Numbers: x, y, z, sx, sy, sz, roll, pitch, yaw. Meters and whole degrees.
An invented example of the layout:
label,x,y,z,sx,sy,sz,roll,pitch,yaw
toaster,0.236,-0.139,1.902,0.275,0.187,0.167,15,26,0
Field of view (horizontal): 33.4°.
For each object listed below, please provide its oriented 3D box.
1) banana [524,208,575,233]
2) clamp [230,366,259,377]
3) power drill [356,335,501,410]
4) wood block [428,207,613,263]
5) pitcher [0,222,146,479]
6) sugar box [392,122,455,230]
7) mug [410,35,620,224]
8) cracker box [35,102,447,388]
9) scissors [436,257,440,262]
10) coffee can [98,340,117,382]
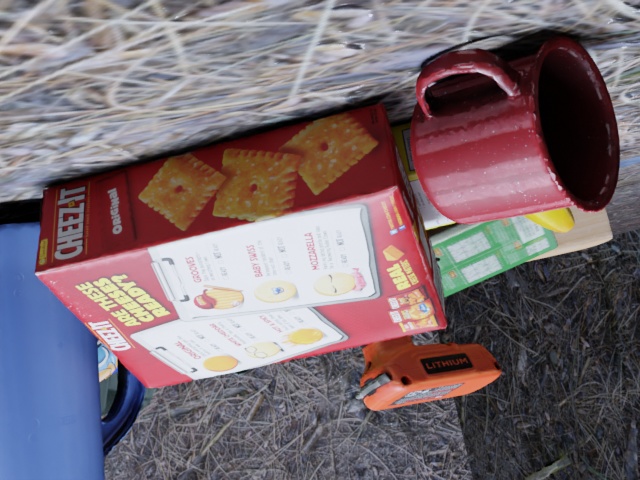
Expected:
label,x,y,z,sx,sy,sz,roll,pitch,yaw
banana,0.120,-0.038,0.829,0.197,0.069,0.037,-2,-171,-29
clamp,-0.004,0.059,0.967,0.171,0.039,0.120,-25,161,-45
power drill,0.072,0.029,0.824,0.184,0.188,0.057,-7,157,-27
wood block,0.169,-0.017,1.058,0.206,0.091,0.090,-12,174,-10
pitcher,-0.196,0.109,0.706,0.149,0.243,0.145,-7,178,3
sugar box,0.048,-0.038,0.721,0.176,0.048,0.093,-11,155,11
mug,0.095,-0.059,0.563,0.082,0.093,0.117,-11,146,39
cracker box,-0.041,0.011,0.664,0.214,0.072,0.164,-12,145,11
scissors,-0.006,0.001,0.918,0.202,0.016,0.096,7,176,37
coffee can,-0.205,0.073,0.828,0.140,0.103,0.103,-34,-177,-22
